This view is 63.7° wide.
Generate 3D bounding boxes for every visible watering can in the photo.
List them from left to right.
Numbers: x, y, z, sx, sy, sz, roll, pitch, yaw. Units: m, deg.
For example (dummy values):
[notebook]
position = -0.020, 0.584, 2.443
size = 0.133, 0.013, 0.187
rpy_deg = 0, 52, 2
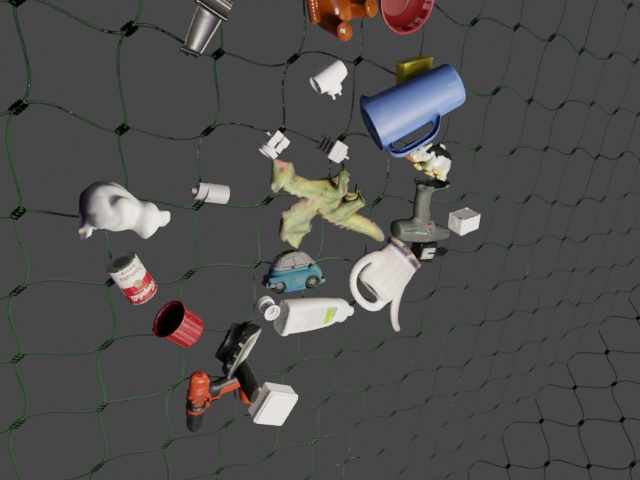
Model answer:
[watering can]
position = 0.215, 0.130, 1.560
size = 0.225, 0.105, 0.342
rpy_deg = -48, 131, -5

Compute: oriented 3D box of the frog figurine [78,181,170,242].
[frog figurine]
position = -0.380, -0.060, 1.009
size = 0.160, 0.137, 0.123
rpy_deg = -7, 91, -11

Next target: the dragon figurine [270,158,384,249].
[dragon figurine]
position = 0.004, -0.067, 1.332
size = 0.242, 0.125, 0.402
rpy_deg = -31, 129, 4
